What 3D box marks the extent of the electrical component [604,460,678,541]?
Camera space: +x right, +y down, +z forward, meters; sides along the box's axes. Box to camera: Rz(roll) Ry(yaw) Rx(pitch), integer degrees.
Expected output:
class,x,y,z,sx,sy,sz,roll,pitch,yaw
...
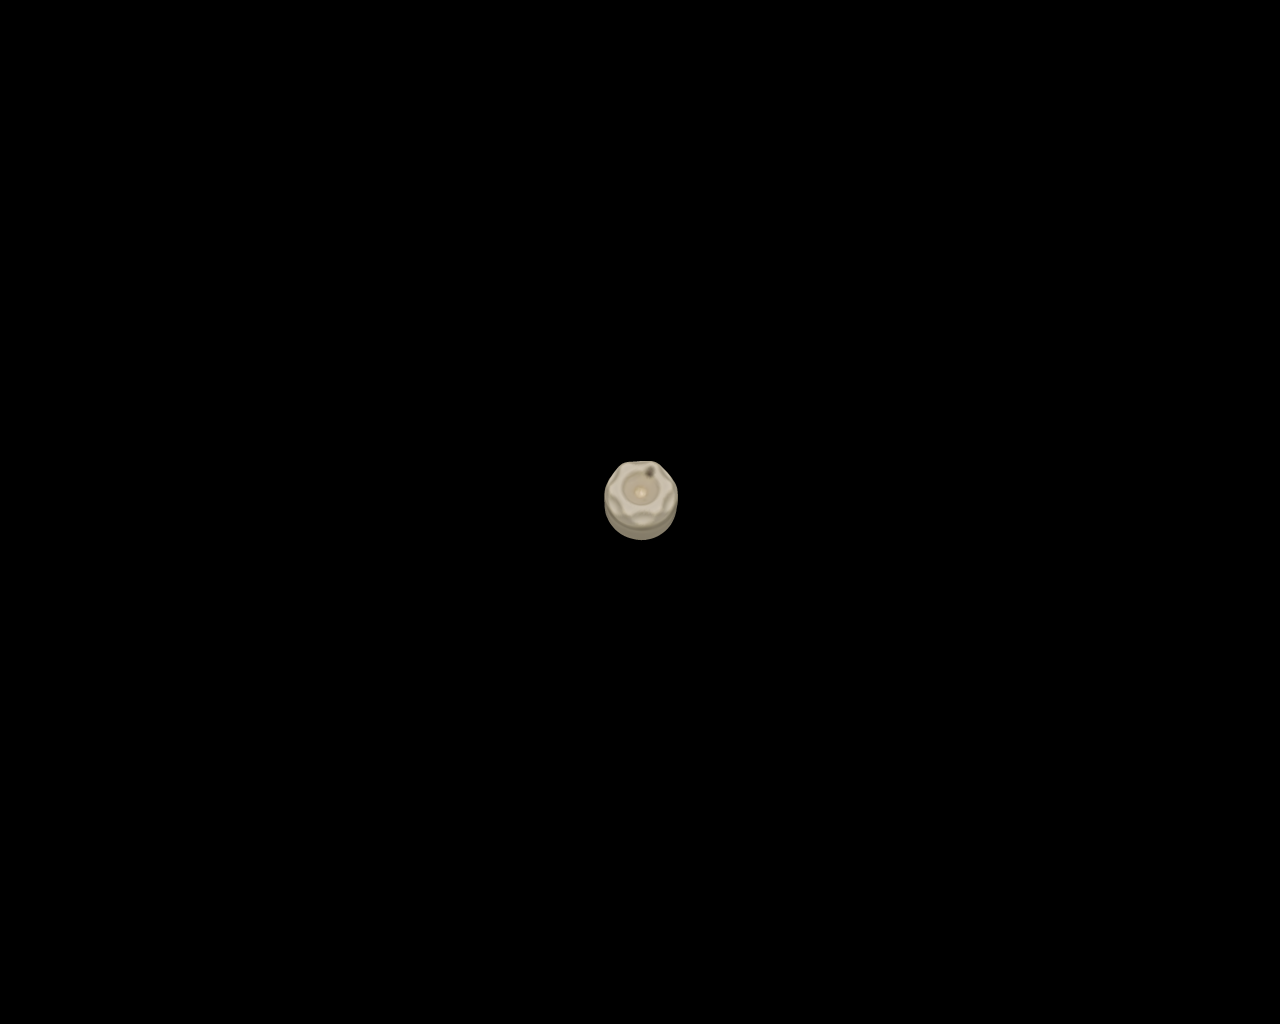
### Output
class,x,y,z,sx,sy,sz,roll,pitch,yaw
electrical component,0.001,-0.003,0.650,0.043,0.043,0.062,0,-23,0
